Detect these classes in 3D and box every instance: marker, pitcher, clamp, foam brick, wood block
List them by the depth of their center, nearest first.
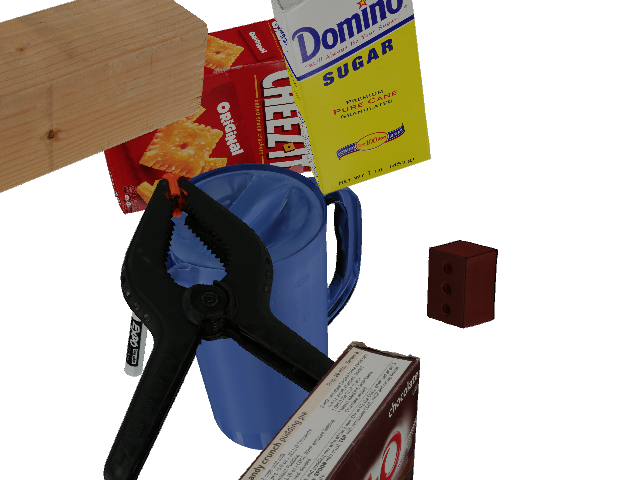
[{"bbox_3d":[-0.057,0.047,0.652,0.164,0.210,0.036,-5,-33,-12],"label":"clamp"},{"bbox_3d":[-0.198,-0.127,0.856,0.090,0.091,0.205,37,46,27],"label":"wood block"},{"bbox_3d":[-0.044,0.060,0.913,0.149,0.243,0.145,4,42,10],"label":"pitcher"},{"bbox_3d":[0.146,0.044,1.101,0.051,0.078,0.053,-14,21,-41],"label":"foam brick"},{"bbox_3d":[-0.190,0.093,1.115,0.020,0.121,0.020,9,35,-7],"label":"marker"}]

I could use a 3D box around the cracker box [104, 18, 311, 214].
[{"bbox_3d":[-0.111,-0.120,1.057,0.213,0.072,0.164,-13,-39,-9],"label":"cracker box"}]

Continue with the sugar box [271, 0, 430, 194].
[{"bbox_3d":[0.025,-0.121,0.775,0.093,0.048,0.176,-20,-42,-5],"label":"sugar box"}]

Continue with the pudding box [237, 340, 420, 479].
[{"bbox_3d":[0.005,0.111,0.461,0.039,0.090,0.113,14,33,21],"label":"pudding box"}]
